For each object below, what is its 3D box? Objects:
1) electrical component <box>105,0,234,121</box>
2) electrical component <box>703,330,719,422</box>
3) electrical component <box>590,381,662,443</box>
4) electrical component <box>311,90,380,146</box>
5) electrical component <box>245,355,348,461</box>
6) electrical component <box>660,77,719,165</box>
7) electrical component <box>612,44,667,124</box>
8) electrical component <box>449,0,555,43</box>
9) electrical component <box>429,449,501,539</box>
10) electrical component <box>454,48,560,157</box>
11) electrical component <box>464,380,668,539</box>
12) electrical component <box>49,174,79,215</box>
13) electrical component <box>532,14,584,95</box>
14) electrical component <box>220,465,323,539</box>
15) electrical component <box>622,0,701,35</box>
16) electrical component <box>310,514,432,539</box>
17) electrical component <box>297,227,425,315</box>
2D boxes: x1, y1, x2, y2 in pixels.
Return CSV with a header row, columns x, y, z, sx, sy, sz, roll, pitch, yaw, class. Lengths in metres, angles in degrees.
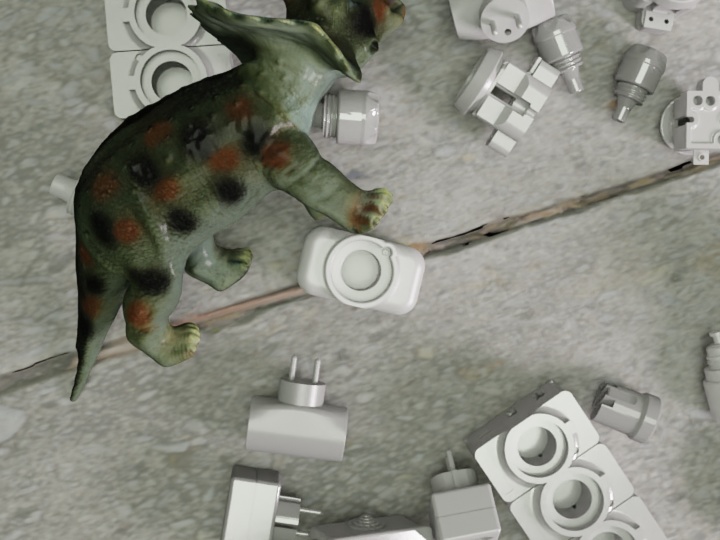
x,y,z,sx,sy,sz,roll,pitch,yaw,class
-0.146,-0.192,0.826,0.089,0.062,0.150,-5,92,-3,electrical component
0.299,0.087,0.872,0.040,0.040,0.078,-15,93,-3,electrical component
0.215,0.114,0.870,0.046,0.040,0.040,21,91,1,electrical component
-0.016,-0.120,0.845,0.062,0.043,0.043,3,92,-2,electrical component
-0.048,0.108,0.852,0.077,0.043,0.079,8,92,-4,electrical component
0.268,-0.116,0.855,0.048,0.055,0.066,0,92,-3,electrical component
0.220,-0.148,0.862,0.035,0.035,0.061,24,94,-4,electrical component
0.110,-0.200,0.826,0.077,0.079,0.044,-13,124,10,electrical component
0.078,0.182,0.855,0.047,0.065,0.076,-10,64,-3,electrical component
0.111,-0.137,0.844,0.057,0.058,0.078,31,100,-4,electrical component
0.164,0.177,0.857,0.089,0.062,0.150,-34,94,-2,electrical component
-0.209,-0.055,0.837,0.062,0.043,0.043,24,91,-2,electrical component
0.162,-0.170,0.858,0.035,0.035,0.061,-23,96,-2,electrical component
-0.069,0.196,0.853,0.077,0.047,0.065,10,91,-6,electrical component
0.244,-0.230,0.849,0.058,0.057,0.078,8,92,-4,electrical component
0.007,0.243,0.845,0.100,0.048,0.099,-1,94,-26,electrical component
0.000,0.000,0.842,0.095,0.059,0.053,13,92,-4,electrical component
